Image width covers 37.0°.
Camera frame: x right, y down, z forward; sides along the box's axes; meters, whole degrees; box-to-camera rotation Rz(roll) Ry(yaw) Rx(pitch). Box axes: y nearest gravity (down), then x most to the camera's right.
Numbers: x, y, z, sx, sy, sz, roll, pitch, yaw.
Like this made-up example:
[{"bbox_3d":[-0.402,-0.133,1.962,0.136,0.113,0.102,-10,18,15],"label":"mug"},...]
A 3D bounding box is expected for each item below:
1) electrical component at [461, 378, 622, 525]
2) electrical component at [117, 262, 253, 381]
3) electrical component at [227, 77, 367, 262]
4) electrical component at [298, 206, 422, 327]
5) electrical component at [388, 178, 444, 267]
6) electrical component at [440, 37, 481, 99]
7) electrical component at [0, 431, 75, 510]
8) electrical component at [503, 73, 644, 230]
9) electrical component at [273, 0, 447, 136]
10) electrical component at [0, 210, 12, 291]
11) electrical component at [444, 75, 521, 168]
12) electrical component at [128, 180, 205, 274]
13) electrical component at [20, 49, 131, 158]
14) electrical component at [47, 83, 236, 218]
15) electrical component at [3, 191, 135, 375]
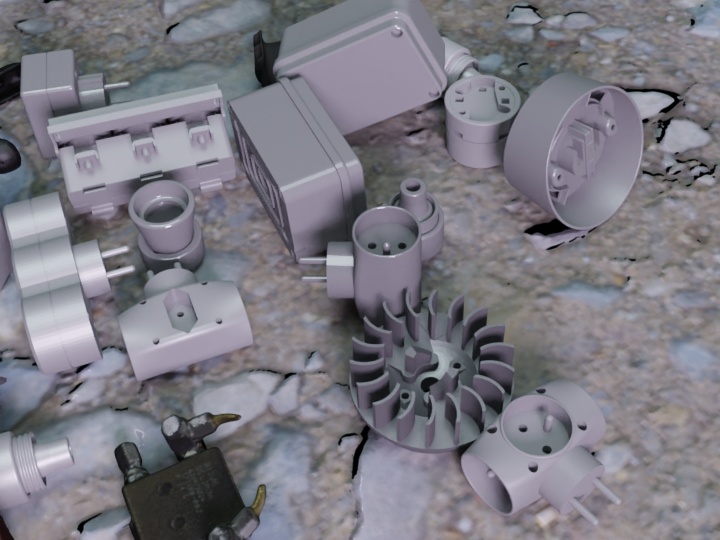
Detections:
[{"bbox_3d":[0.112,0.112,0.615,0.077,0.044,0.079,-34,57,-23],"label":"electrical component"},{"bbox_3d":[-0.118,0.026,0.698,0.077,0.043,0.079,-18,51,-12],"label":"electrical component"},{"bbox_3d":[-0.043,-0.072,0.755,0.057,0.078,0.113,-23,52,-12],"label":"electrical component"},{"bbox_3d":[0.000,0.000,0.692,0.079,0.077,0.043,0,50,3],"label":"electrical component"},{"bbox_3d":[0.036,-0.035,0.730,0.043,0.062,0.043,-1,50,1],"label":"electrical component"},{"bbox_3d":[0.074,-0.153,0.840,0.062,0.043,0.043,33,59,26],"label":"electrical component"},{"bbox_3d":[-0.200,0.115,0.627,0.062,0.043,0.043,-16,51,-12],"label":"electrical component"},{"bbox_3d":[0.149,-0.085,0.747,0.099,0.099,0.064,-37,51,-25],"label":"electrical component"},{"bbox_3d":[0.001,-0.153,0.798,0.113,0.078,0.057,-18,42,23],"label":"electrical component"},{"bbox_3d":[-0.275,-0.004,0.719,0.054,0.059,0.095,7,51,8],"label":"electrical component"},{"bbox_3d":[0.090,-0.109,0.800,0.055,0.047,0.055,-1,50,2],"label":"electrical component"},{"bbox_3d":[-0.131,-0.027,0.735,0.045,0.055,0.045,-1,50,1],"label":"electrical component"},{"bbox_3d":[-0.211,-0.129,0.818,0.077,0.065,0.047,-9,50,-5],"label":"electrical component"},{"bbox_3d":[-0.155,-0.085,0.778,0.121,0.078,0.063,-14,73,-9],"label":"electrical component"},{"bbox_3d":[-0.188,0.002,0.716,0.074,0.052,0.138,-16,51,-11],"label":"electrical component"}]
